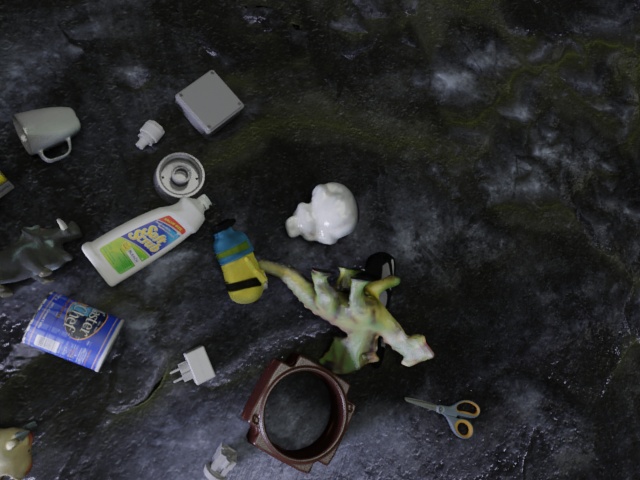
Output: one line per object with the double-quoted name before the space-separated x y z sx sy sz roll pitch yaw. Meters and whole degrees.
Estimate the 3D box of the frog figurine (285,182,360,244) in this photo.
"frog figurine" 0.004 -0.058 1.152 0.160 0.123 0.136 -8 102 -32

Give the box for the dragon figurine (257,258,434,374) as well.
"dragon figurine" 0.040 0.175 1.095 0.411 0.123 0.241 7 100 19
